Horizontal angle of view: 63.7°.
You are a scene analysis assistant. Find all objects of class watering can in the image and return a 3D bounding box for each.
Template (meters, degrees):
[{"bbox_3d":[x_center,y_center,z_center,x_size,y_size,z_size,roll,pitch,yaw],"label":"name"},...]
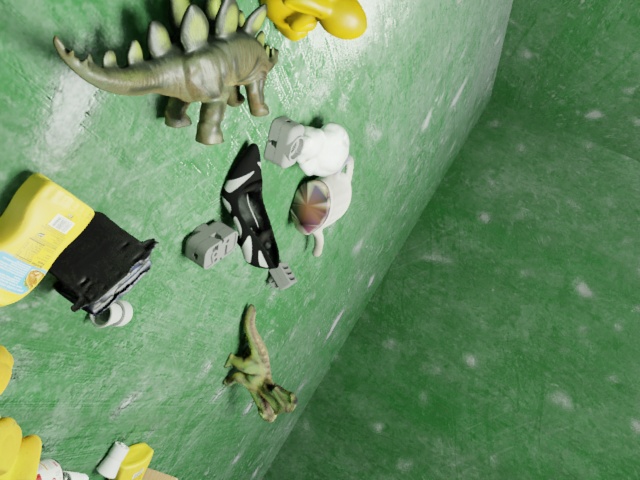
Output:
[{"bbox_3d":[0.004,-0.071,1.405,0.227,0.105,0.341,-28,143,-58],"label":"watering can"}]

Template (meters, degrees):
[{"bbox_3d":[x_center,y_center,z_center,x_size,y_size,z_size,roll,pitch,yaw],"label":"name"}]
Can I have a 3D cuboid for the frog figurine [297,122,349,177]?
[{"bbox_3d":[0.002,-0.211,1.175,0.137,0.123,0.159,-43,175,7],"label":"frog figurine"}]

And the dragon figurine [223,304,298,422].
[{"bbox_3d":[-0.150,0.381,1.460,0.124,0.245,0.400,-36,152,-42],"label":"dragon figurine"}]
